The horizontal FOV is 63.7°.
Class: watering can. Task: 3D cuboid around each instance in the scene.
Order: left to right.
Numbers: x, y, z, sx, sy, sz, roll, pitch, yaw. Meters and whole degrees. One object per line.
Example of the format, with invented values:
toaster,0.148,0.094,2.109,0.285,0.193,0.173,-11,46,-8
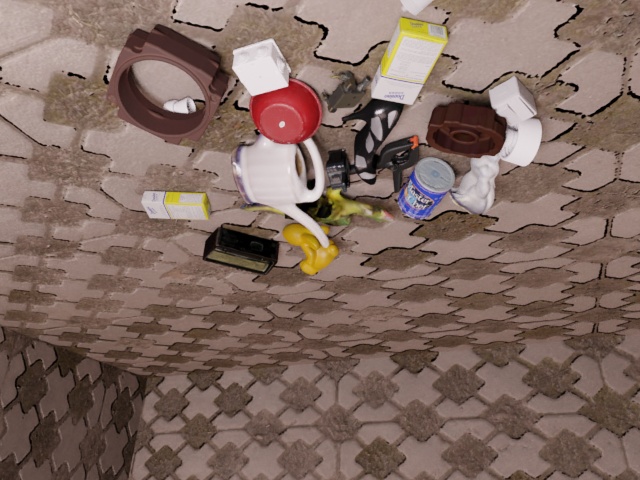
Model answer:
watering can,-0.092,-0.124,1.262,0.224,0.106,0.340,0,121,17

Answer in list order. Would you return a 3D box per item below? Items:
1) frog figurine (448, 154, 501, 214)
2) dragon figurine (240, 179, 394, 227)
frog figurine,0.404,-0.147,1.280,0.123,0.139,0.157,46,113,6
dragon figurine,0.004,-0.073,1.456,0.410,0.124,0.239,-1,161,23
